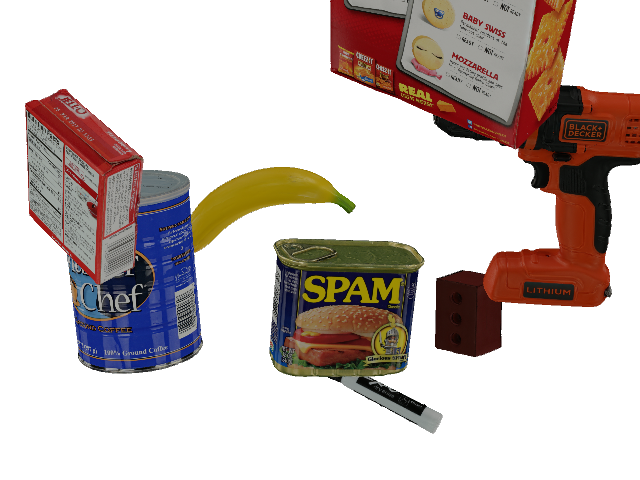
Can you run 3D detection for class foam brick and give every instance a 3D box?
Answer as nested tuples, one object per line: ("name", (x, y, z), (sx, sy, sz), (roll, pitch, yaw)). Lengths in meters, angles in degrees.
("foam brick", (0.154, 0.075, 1.108), (0.053, 0.078, 0.051), (10, 17, 40))

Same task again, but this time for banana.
("banana", (-0.067, -0.034, 1.058), (0.198, 0.069, 0.037), (-13, 20, 27))

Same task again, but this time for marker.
("marker", (0.049, 0.133, 0.937), (0.121, 0.020, 0.020), (26, 8, 17))

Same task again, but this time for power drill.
("power drill", (0.180, -0.038, 0.882), (0.184, 0.188, 0.057), (4, 29, 6))

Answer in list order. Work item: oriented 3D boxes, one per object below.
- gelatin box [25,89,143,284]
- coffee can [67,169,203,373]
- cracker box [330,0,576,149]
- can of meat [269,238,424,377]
("gelatin box", (-0.136, -0.031, 0.613), (0.030, 0.089, 0.073), (-29, 57, -37))
("coffee can", (-0.151, 0.022, 0.858), (0.103, 0.140, 0.103), (-3, 16, 1))
("cracker box", (0.090, -0.188, 0.721), (0.164, 0.214, 0.072), (27, 50, 26))
("can of meat", (0.016, 0.047, 0.745), (0.102, 0.084, 0.057), (2, 16, -12))
